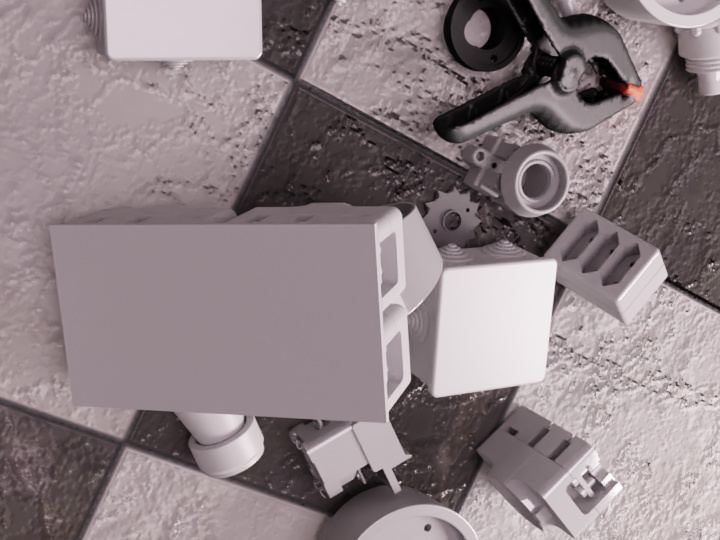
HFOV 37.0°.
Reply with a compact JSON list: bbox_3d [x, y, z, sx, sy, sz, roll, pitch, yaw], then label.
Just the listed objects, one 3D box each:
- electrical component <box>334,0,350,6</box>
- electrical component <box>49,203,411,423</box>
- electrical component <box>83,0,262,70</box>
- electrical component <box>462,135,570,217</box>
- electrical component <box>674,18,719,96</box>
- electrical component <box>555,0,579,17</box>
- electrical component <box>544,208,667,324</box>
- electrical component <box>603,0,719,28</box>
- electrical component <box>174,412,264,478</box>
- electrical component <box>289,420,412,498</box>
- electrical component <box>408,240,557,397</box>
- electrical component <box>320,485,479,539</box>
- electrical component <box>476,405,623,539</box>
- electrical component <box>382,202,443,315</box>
[{"bbox_3d":[0.004,-0.203,0.635,0.062,0.061,0.096,14,95,-25],"label":"electrical component"},{"bbox_3d":[-0.069,0.020,0.600,0.186,0.060,0.105,1,104,17],"label":"electrical component"},{"bbox_3d":[-0.105,-0.163,0.604,0.100,0.048,0.099,-5,103,-22],"label":"electrical component"},{"bbox_3d":[0.106,-0.061,0.713,0.066,0.055,0.048,29,88,-26],"label":"electrical component"},{"bbox_3d":[0.248,-0.156,0.761,0.048,0.048,0.062,-19,115,-19],"label":"electrical component"},{"bbox_3d":[0.129,-0.196,0.706,0.035,0.035,0.061,-31,114,-15],"label":"electrical component"},{"bbox_3d":[0.177,0.005,0.757,0.047,0.066,0.076,-49,144,-7],"label":"electrical component"},{"bbox_3d":[0.203,-0.216,0.719,0.108,0.060,0.108,-5,103,-22],"label":"electrical component"},{"bbox_3d":[-0.088,0.095,0.667,0.045,0.045,0.055,-27,111,-16],"label":"electrical component"},{"bbox_3d":[-0.009,0.113,0.708,0.064,0.042,0.081,-29,110,-11],"label":"electrical component"},{"bbox_3d":[0.078,0.031,0.720,0.100,0.048,0.099,-5,109,-25],"label":"electrical component"},{"bbox_3d":[0.022,0.198,0.728,0.108,0.060,0.108,-5,103,-22],"label":"electrical component"},{"bbox_3d":[0.127,0.141,0.745,0.056,0.089,0.050,-43,114,-10],"label":"electrical component"},{"bbox_3d":[0.000,0.000,0.657,0.099,0.099,0.064,-25,104,-17],"label":"electrical component"}]
